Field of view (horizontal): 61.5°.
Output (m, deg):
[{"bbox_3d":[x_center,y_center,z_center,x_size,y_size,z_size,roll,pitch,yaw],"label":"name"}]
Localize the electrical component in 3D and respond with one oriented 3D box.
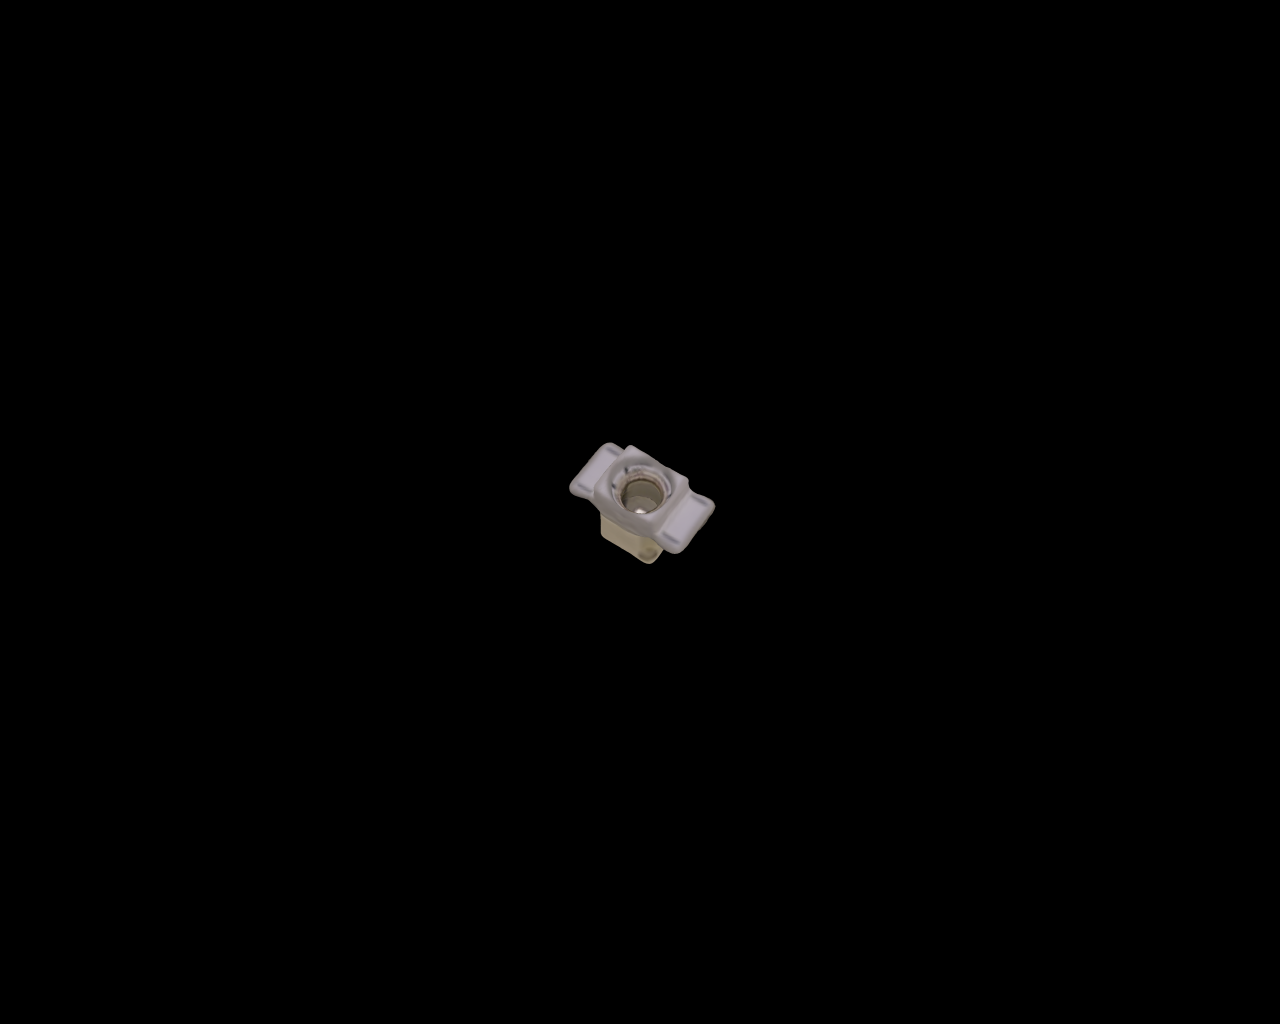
[{"bbox_3d":[0.001,-0.003,0.650,0.081,0.042,0.063,32,-26,18],"label":"electrical component"}]
